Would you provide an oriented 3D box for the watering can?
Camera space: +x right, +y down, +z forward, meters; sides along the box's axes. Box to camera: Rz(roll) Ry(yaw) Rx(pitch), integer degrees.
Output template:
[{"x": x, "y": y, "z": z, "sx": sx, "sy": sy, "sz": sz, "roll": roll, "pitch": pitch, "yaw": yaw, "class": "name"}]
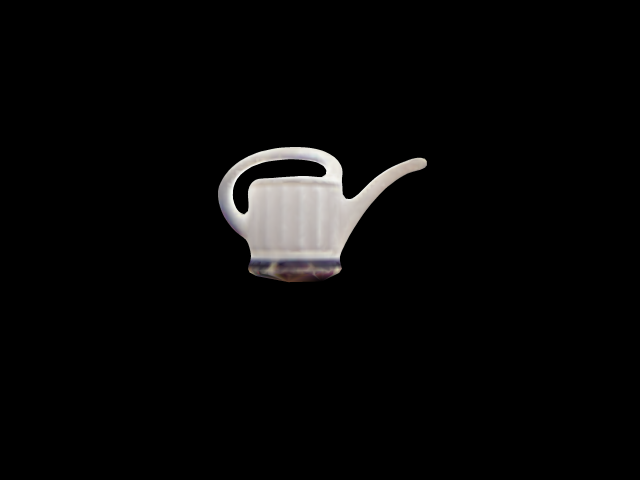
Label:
[{"x": 0.003, "y": -0.043, "z": 0.850, "sx": 0.347, "sy": 0.225, "sz": 0.104, "roll": 0, "pitch": -2, "yaw": 4, "class": "watering can"}]
